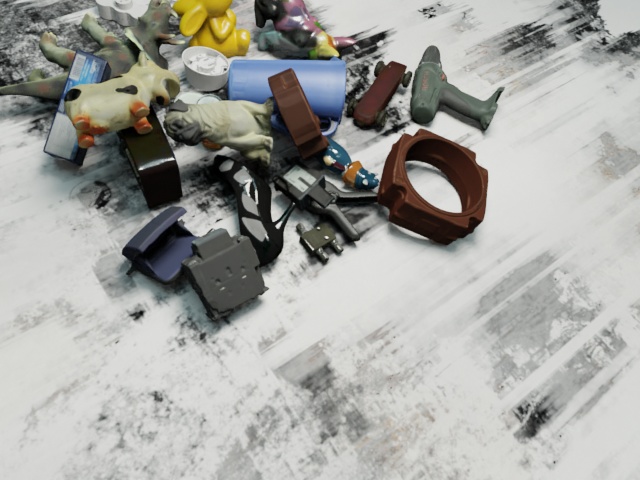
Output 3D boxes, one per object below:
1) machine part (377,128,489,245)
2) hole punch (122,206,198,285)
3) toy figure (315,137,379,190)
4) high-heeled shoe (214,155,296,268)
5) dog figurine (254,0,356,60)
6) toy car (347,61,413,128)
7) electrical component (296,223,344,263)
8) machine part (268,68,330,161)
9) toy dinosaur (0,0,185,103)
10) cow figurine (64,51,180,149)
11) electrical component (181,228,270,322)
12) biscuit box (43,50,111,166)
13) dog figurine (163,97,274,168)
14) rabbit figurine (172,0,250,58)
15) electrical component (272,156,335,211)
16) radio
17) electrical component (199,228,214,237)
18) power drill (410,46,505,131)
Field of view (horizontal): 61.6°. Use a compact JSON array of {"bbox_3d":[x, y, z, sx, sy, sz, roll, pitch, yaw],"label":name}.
[{"bbox_3d":[0.225,-0.107,1.054,0.201,0.087,0.201,22,56,-8],"label":"machine part"},{"bbox_3d":[-0.272,-0.001,0.908,0.116,0.092,0.142,17,57,38],"label":"hole punch"},{"bbox_3d":[0.053,-0.149,1.089,0.154,0.057,0.064,41,67,10],"label":"toy figure"},{"bbox_3d":[-0.149,-0.056,1.008,0.249,0.086,0.145,36,89,31],"label":"high-heeled shoe"},{"bbox_3d":[-0.030,-0.475,1.208,0.219,0.191,0.108,24,51,24],"label":"dog figurine"},{"bbox_3d":[0.137,-0.329,1.213,0.089,0.053,0.202,23,62,17],"label":"toy car"},{"bbox_3d":[-0.002,-0.003,1.011,0.063,0.021,0.094,-31,68,-24],"label":"electrical component"},{"bbox_3d":[-0.039,-0.236,1.006,0.056,0.179,0.179,-24,63,7],"label":"machine part"},{"bbox_3d":[-0.454,-0.343,1.094,0.192,0.131,0.405,36,66,13],"label":"toy dinosaur"},{"bbox_3d":[-0.333,-0.244,0.914,0.195,0.085,0.127,-22,71,-19],"label":"cow figurine"},{"bbox_3d":[-0.160,0.050,0.892,0.115,0.058,0.134,-31,111,-25],"label":"electrical component"},{"bbox_3d":[-0.451,-0.245,1.005,0.059,0.063,0.202,17,86,-11],"label":"biscuit box"},{"bbox_3d":[-0.185,-0.205,1.000,0.191,0.172,0.121,2,75,-7],"label":"dog figurine"},{"bbox_3d":[-0.239,-0.497,1.184,0.162,0.173,0.122,-12,66,-21],"label":"rabbit figurine"},{"bbox_3d":[-0.023,-0.096,1.012,0.119,0.047,0.075,35,73,17],"label":"electrical component"},{"bbox_3d":[-0.329,-0.180,1.000,0.073,0.131,0.230,-19,64,-19],"label":"radio"},{"bbox_3d":[-0.202,0.027,0.946,0.078,0.045,0.102,42,62,14],"label":"electrical component"},{"bbox_3d":[0.314,-0.347,1.238,0.207,0.086,0.232,24,60,1],"label":"power drill"}]
